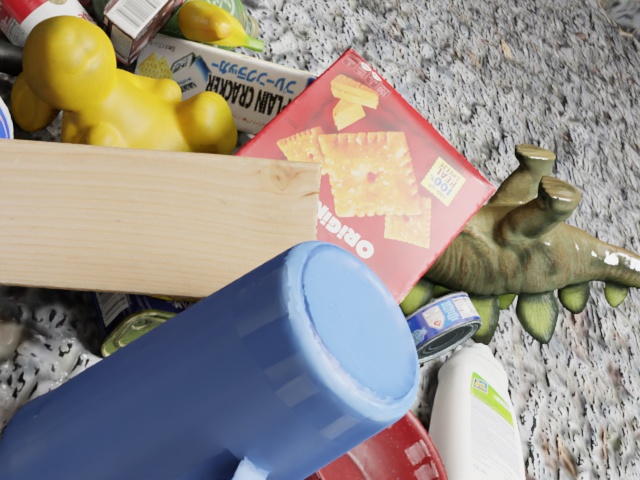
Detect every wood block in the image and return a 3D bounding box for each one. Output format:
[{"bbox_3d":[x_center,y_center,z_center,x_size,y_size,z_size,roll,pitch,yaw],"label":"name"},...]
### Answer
[{"bbox_3d":[-0.107,-0.012,0.687,0.206,0.091,0.090,4,2,-3],"label":"wood block"}]

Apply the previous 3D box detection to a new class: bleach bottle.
[{"bbox_3d":[0.149,0.182,0.995,0.102,0.068,0.250,43,27,-12],"label":"bleach bottle"}]

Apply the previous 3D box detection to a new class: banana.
[{"bbox_3d":[-0.097,-0.198,0.978,0.069,0.037,0.197,11,9,5],"label":"banana"}]

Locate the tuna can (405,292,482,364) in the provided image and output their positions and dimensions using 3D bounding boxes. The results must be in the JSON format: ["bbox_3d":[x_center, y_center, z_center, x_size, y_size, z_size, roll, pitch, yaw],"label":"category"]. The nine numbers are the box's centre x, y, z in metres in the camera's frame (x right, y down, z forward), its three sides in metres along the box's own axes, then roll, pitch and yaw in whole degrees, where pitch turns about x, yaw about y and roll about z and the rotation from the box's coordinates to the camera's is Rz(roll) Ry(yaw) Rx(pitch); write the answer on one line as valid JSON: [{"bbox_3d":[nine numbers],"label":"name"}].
[{"bbox_3d":[0.113,0.087,1.036,0.085,0.086,0.034,1,55,-53],"label":"tuna can"}]

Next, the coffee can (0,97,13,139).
[{"bbox_3d":[-0.260,-0.036,0.671,0.102,0.103,0.140,33,33,-24],"label":"coffee can"}]

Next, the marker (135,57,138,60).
[{"bbox_3d":[-0.144,-0.173,1.074,0.120,0.020,0.020,21,39,-39],"label":"marker"}]

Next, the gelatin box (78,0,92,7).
[{"bbox_3d":[-0.253,-0.278,1.047,0.089,0.030,0.073,32,33,-29],"label":"gelatin box"}]

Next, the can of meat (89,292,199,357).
[{"bbox_3d":[-0.124,0.044,0.802,0.101,0.058,0.084,15,41,-45],"label":"can of meat"}]

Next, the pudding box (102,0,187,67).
[{"bbox_3d":[-0.145,-0.215,0.942,0.039,0.113,0.090,42,-14,-5],"label":"pudding box"}]

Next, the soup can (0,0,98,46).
[{"bbox_3d":[-0.238,-0.189,0.921,0.102,0.069,0.068,51,29,5],"label":"soup can"}]

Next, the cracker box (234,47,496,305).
[{"bbox_3d":[0.006,-0.019,0.808,0.164,0.072,0.213,45,64,-2],"label":"cracker box"}]

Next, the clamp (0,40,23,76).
[{"bbox_3d":[-0.297,-0.157,0.831,0.120,0.039,0.171,38,34,3],"label":"clamp"}]

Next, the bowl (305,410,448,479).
[{"bbox_3d":[0.029,0.182,0.840,0.162,0.055,0.162,33,33,-25],"label":"bowl"}]

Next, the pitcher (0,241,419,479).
[{"bbox_3d":[-0.065,0.109,0.612,0.144,0.243,0.149,-7,67,-57],"label":"pitcher"}]
